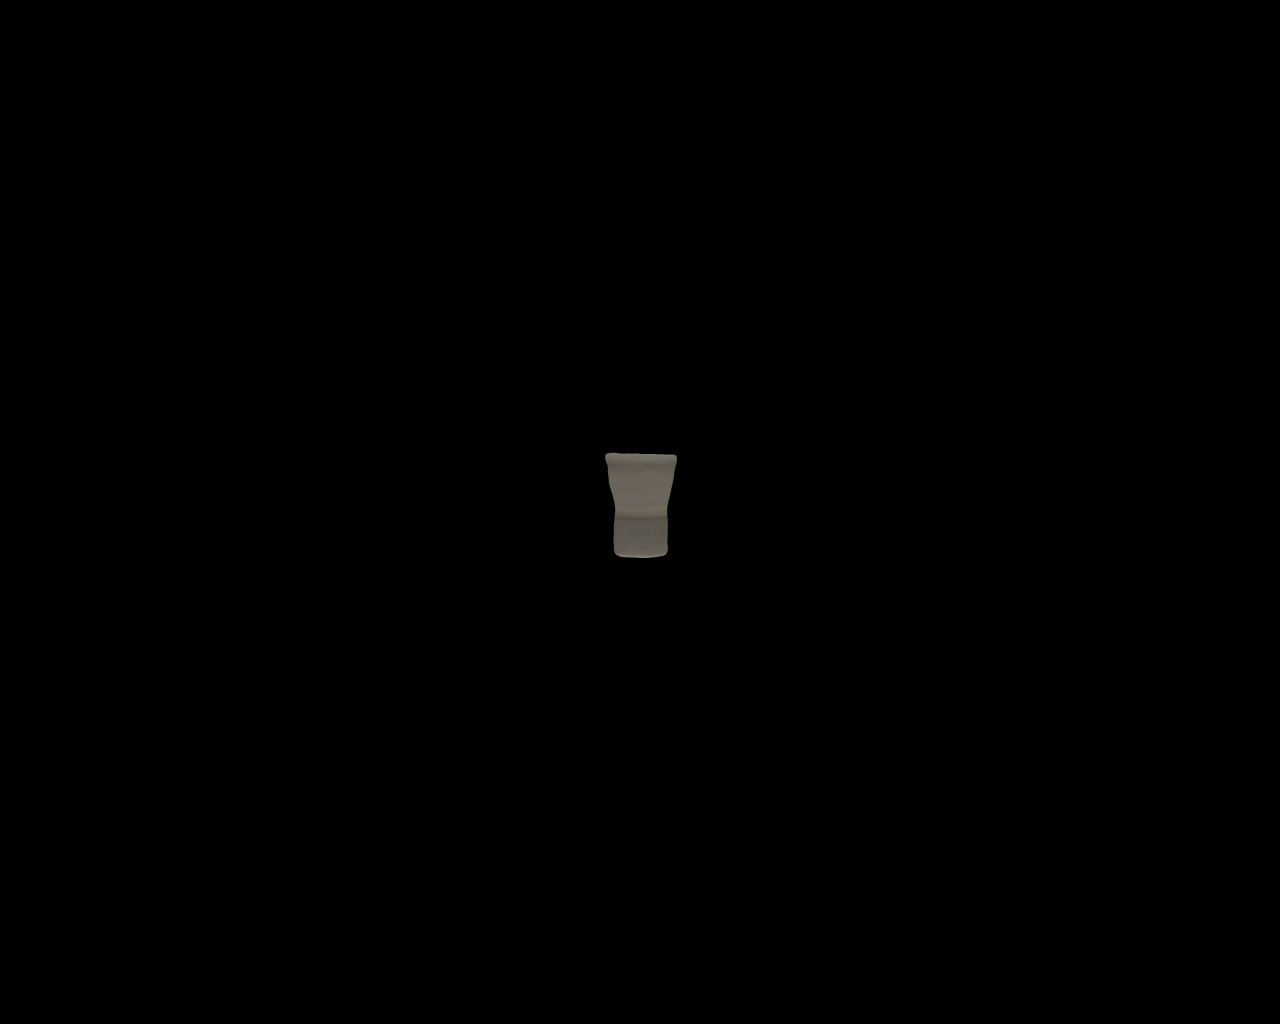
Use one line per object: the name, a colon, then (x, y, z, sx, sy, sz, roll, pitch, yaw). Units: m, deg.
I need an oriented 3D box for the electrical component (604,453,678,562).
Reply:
electrical component: (0.001, -0.003, 0.650, 0.044, 0.065, 0.044, 0, 5, 0)
